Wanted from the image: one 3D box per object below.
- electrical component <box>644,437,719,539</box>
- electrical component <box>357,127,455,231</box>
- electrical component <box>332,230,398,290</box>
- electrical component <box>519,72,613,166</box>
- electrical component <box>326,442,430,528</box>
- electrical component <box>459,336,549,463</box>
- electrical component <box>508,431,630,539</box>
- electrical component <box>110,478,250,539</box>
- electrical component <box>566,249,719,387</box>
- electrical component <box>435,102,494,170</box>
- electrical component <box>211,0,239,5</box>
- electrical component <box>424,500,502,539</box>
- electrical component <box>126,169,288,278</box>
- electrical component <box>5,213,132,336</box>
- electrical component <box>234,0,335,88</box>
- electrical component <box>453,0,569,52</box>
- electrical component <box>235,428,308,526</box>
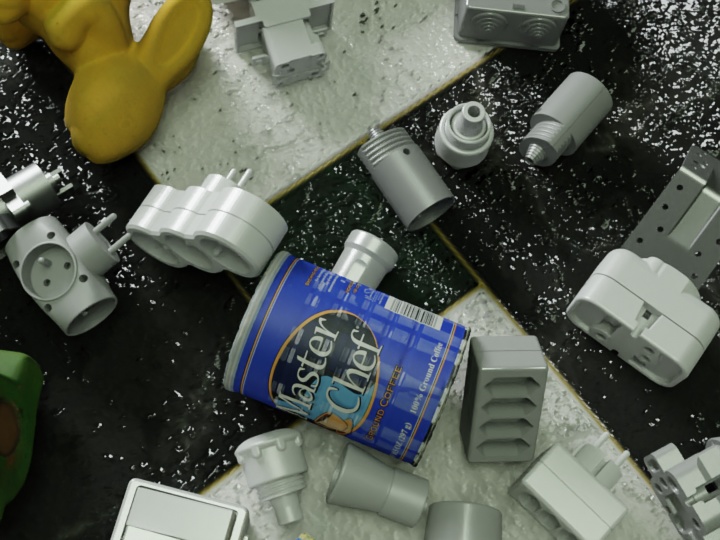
[{"bbox_3d":[0.244,0.151,0.746,0.057,0.058,0.078,-25,73,-11],"label":"electrical component"},{"bbox_3d":[0.032,-0.074,0.816,0.043,0.043,0.081,-30,75,-15],"label":"electrical component"},{"bbox_3d":[0.000,0.000,0.789,0.040,0.040,0.046,30,76,6],"label":"electrical component"},{"bbox_3d":[0.157,-0.112,0.841,0.043,0.043,0.081,39,71,9],"label":"electrical component"},{"bbox_3d":[0.014,0.149,0.735,0.065,0.044,0.044,21,69,-3],"label":"electrical component"},{"bbox_3d":[0.096,0.079,0.755,0.047,0.083,0.075,0,32,-5],"label":"electrical component"},{"bbox_3d":[0.155,0.146,0.745,0.066,0.047,0.077,44,72,11],"label":"electrical component"},{"bbox_3d":[-0.112,0.179,0.701,0.096,0.061,0.061,15,69,0],"label":"electrical component"},{"bbox_3d":[0.209,0.032,0.788,0.095,0.053,0.059,36,71,8],"label":"electrical component"},{"bbox_3d":[0.082,-0.107,0.822,0.043,0.062,0.043,2,70,-5],"label":"electrical component"},{"bbox_3d":[-0.099,-0.246,0.845,0.080,0.051,0.080,-12,32,8],"label":"electrical component"},{"bbox_3d":[0.069,0.183,0.720,0.055,0.055,0.047,8,66,-2],"label":"electrical component"},{"bbox_3d":[-0.101,-0.042,0.755,0.052,0.138,0.073,46,65,-36],"label":"electrical component"},{"bbox_3d":[-0.199,-0.007,0.764,0.079,0.044,0.077,-40,77,1],"label":"electrical component"},{"bbox_3d":[-0.056,-0.182,0.849,0.081,0.042,0.063,-18,76,-10],"label":"electrical component"},{"bbox_3d":[0.125,-0.232,0.880,0.100,0.048,0.099,5,70,-3],"label":"electrical component"},{"bbox_3d":[-0.055,0.141,0.730,0.048,0.048,0.062,-16,79,-11],"label":"electrical component"}]
